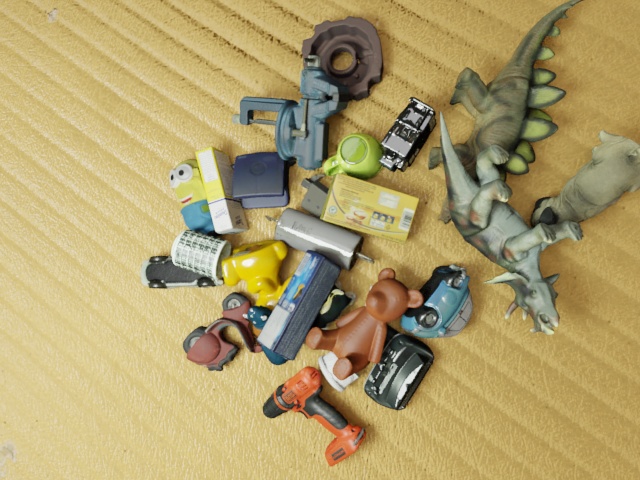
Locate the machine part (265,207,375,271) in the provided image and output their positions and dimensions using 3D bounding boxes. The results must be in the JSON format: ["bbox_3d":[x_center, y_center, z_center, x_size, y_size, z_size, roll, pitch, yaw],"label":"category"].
[{"bbox_3d":[-0.002,-0.003,1.087,0.243,0.079,0.079,23,94,13],"label":"machine part"}]

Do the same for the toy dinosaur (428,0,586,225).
[{"bbox_3d":[0.339,-0.240,1.004,0.199,0.105,0.471,22,103,6],"label":"toy dinosaur"}]

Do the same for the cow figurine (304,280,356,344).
[{"bbox_3d":[-0.007,0.155,1.075,0.068,0.098,0.167,46,99,5],"label":"cow figurine"}]

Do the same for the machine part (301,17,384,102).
[{"bbox_3d":[0.047,-0.364,1.100,0.180,0.056,0.179,-1,87,13],"label":"machine part"}]

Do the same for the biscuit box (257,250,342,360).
[{"bbox_3d":[-0.037,0.121,1.017,0.059,0.062,0.202,20,77,49],"label":"biscuit box"}]

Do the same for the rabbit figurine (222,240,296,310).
[{"bbox_3d":[-0.102,0.089,1.108,0.162,0.122,0.173,-12,100,4],"label":"rabbit figurine"}]

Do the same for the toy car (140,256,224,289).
[{"bbox_3d":[-0.296,0.068,1.170,0.202,0.056,0.073,-3,81,12],"label":"toy car"}]

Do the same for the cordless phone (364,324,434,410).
[{"bbox_3d":[0.116,0.233,1.062,0.184,0.088,0.146,33,97,24],"label":"cordless phone"}]

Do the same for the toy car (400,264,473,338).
[{"bbox_3d":[0.234,0.128,1.023,0.103,0.109,0.161,41,86,-11],"label":"toy car"}]

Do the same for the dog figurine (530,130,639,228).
[{"bbox_3d":[0.465,-0.079,0.934,0.190,0.172,0.121,-43,68,2],"label":"dog figurine"}]

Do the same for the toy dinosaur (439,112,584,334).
[{"bbox_3d":[0.308,-0.029,0.958,0.405,0.131,0.192,52,138,10],"label":"toy dinosaur"}]

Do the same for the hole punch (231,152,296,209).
[{"bbox_3d":[-0.122,-0.127,1.111,0.142,0.092,0.115,-4,84,7],"label":"hole punch"}]

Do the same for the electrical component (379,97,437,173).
[{"bbox_3d":[0.167,-0.194,1.034,0.058,0.115,0.134,34,94,14],"label":"electrical component"}]

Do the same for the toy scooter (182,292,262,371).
[{"bbox_3d":[-0.193,0.212,1.132,0.184,0.075,0.135,-45,80,4],"label":"toy scooter"}]

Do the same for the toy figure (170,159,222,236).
[{"bbox_3d":[-0.264,-0.084,1.155,0.082,0.089,0.180,-22,92,5],"label":"toy figure"}]

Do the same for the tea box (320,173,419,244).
[{"bbox_3d":[0.095,-0.061,1.048,0.170,0.068,0.098,18,92,-4],"label":"tea box"}]

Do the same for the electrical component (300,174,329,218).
[{"bbox_3d":[0.005,-0.088,1.109,0.102,0.045,0.078,32,124,15],"label":"electrical component"}]

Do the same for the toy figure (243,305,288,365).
[{"bbox_3d":[-0.103,0.183,1.070,0.064,0.058,0.154,-13,122,9],"label":"toy figure"}]

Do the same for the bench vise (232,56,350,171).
[{"bbox_3d":[-0.067,-0.254,1.065,0.241,0.129,0.223,10,120,21],"label":"bench vise"}]

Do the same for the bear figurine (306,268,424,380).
[{"bbox_3d":[0.088,0.149,0.990,0.120,0.132,0.195,45,111,32],"label":"bear figurine"}]
